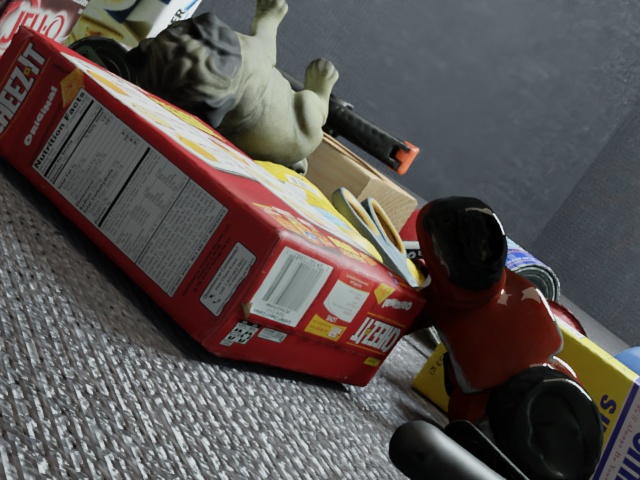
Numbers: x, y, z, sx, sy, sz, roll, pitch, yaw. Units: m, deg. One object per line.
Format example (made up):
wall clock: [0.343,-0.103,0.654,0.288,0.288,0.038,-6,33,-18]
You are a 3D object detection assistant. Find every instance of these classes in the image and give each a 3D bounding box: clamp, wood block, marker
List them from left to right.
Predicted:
wood block: [-0.018,-0.064,1.037,0.206,0.090,0.090,40,10,36]
clamp: [0.003,-0.124,1.011,0.210,0.036,0.164,36,8,39]
marker: [0.077,0.009,1.047,0.121,0.020,0.020,1,1,12]
clamp: [0.101,0.136,0.475,0.172,0.039,0.120,39,10,29]

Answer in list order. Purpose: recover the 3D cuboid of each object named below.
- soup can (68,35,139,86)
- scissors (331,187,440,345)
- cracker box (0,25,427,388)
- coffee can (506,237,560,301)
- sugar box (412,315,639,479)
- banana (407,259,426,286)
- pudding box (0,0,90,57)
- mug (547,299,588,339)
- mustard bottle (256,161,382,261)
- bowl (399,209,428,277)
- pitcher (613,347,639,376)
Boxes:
soup can: [-0.160,-0.121,0.848,0.068,0.068,0.102,36,7,7]
scissors: [0.059,0.027,0.865,0.096,0.016,0.202,35,23,-39]
cracker box: [-0.066,-0.014,0.579,0.214,0.072,0.164,38,7,31]
coffee can: [0.204,0.045,1.277,0.102,0.103,0.140,30,9,-34]
sugar box: [0.156,0.110,0.682,0.176,0.093,0.048,37,10,21]
banana: [0.029,-0.011,1.109,0.198,0.037,0.069,36,8,10]
pudding box: [-0.199,-0.136,0.683,0.039,0.090,0.113,34,7,1]
mug: [0.159,0.103,0.818,0.081,0.093,0.117,-2,74,-69]
mustard bottle: [-0.005,0.001,0.791,0.096,0.058,0.192,28,9,-29]
bowl: [0.125,0.015,1.179,0.162,0.055,0.162,39,-4,3]
pitcher: [0.307,0.169,0.807,0.144,0.149,0.243,25,8,-33]
